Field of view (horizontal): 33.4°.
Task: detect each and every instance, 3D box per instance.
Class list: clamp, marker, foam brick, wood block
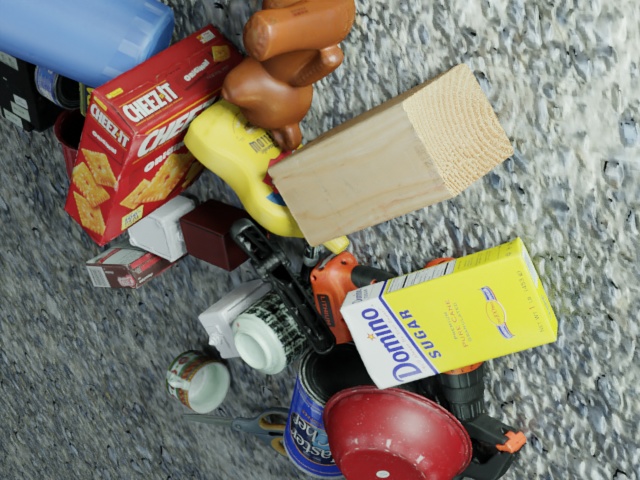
[{"bbox_3d":[-0.056,0.018,1.113,0.164,0.036,0.210,56,179,-26],"label":"clamp"},{"bbox_3d":[-0.008,0.001,1.149,0.020,0.020,0.121,35,141,24],"label":"marker"},{"bbox_3d":[-0.115,-0.006,1.238,0.078,0.052,0.051,21,134,39],"label":"foam brick"},{"bbox_3d":[0.143,0.216,1.142,0.120,0.039,0.172,55,137,0],"label":"clamp"},{"bbox_3d":[0.057,-0.071,0.952,0.207,0.090,0.090,-19,103,54],"label":"wood block"}]

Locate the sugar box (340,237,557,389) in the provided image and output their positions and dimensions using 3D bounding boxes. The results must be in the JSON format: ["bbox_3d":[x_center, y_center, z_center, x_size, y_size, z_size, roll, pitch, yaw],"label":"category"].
[{"bbox_3d":[0.116,0.070,0.972,0.176,0.048,0.093,-20,106,19],"label":"sugar box"}]

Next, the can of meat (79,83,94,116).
[{"bbox_3d":[-0.227,-0.167,1.226,0.084,0.057,0.102,34,141,21],"label":"can of meat"}]

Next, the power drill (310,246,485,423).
[{"bbox_3d":[0.084,0.089,1.089,0.188,0.057,0.184,13,125,39],"label":"power drill"}]

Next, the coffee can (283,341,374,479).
[{"bbox_3d":[0.017,0.192,1.210,0.103,0.102,0.140,37,142,22],"label":"coffee can"}]

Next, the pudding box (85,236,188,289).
[{"bbox_3d":[-0.236,0.025,1.369,0.114,0.089,0.039,2,119,49],"label":"pudding box"}]

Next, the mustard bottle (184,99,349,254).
[{"bbox_3d":[-0.041,-0.061,1.068,0.192,0.096,0.058,48,143,8],"label":"mustard bottle"}]

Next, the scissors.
[{"bbox_3d":[-0.091,0.261,1.431,0.202,0.016,0.096,-14,117,39],"label":"scissors"}]

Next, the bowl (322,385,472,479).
[{"bbox_3d":[0.072,0.221,1.097,0.162,0.055,0.162,12,136,12],"label":"bowl"}]

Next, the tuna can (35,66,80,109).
[{"bbox_3d":[-0.289,-0.197,1.246,0.034,0.086,0.086,33,140,23],"label":"tuna can"}]

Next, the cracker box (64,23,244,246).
[{"bbox_3d":[-0.174,-0.106,1.124,0.072,0.164,0.214,45,144,8],"label":"cracker box"}]

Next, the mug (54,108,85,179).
[{"bbox_3d":[-0.274,-0.119,1.303,0.081,0.093,0.117,94,159,-49],"label":"mug"}]

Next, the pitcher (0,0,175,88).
[{"bbox_3d":[-0.282,-0.237,1.115,0.243,0.149,0.145,25,113,-3],"label":"pitcher"}]
